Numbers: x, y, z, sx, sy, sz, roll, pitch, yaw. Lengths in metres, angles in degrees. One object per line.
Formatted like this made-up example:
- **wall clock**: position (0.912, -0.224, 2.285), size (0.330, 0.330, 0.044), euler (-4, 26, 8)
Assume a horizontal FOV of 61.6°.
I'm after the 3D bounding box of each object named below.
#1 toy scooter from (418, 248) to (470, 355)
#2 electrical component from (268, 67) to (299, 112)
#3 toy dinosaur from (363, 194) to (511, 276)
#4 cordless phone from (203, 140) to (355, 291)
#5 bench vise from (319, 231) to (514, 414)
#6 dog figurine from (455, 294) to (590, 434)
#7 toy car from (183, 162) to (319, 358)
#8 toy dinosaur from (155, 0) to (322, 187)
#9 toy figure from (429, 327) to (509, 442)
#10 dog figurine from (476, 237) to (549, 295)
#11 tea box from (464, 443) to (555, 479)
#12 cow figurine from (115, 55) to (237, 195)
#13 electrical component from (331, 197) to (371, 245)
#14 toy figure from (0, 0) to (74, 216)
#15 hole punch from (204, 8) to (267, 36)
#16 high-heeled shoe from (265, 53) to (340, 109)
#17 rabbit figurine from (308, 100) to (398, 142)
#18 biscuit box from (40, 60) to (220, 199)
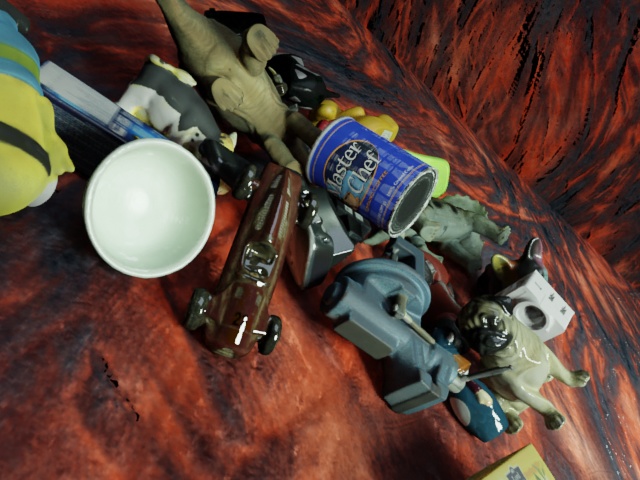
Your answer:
- **toy scooter**: position (0.190, 0.093, 0.843), size (0.135, 0.075, 0.184), euler (6, 50, -52)
- **electrical component**: position (-0.093, -0.225, 0.862), size (0.045, 0.102, 0.078), euler (-87, 153, -52)
- **toy dinosaur**: position (0.198, -0.028, 0.991), size (0.404, 0.131, 0.192), euler (12, 20, -36)
- **cordless phone**: position (-0.053, -0.034, 0.607), size (0.184, 0.089, 0.147), euler (35, 25, -52)
- **bench vise**: position (0.106, 0.081, 0.673), size (0.223, 0.129, 0.241), euler (28, 42, -12)
- **dog figurine**: position (0.246, 0.160, 0.755), size (0.190, 0.172, 0.121), euler (46, 54, -2)
- **toy car**: position (-0.060, 0.013, 0.517), size (0.089, 0.053, 0.202), euler (24, 67, -15)
- **toy dinosaur**: position (-0.124, -0.221, 0.711), size (0.199, 0.105, 0.470), euler (35, -17, 54)
- **toy figure**: position (0.188, 0.189, 0.715), size (0.058, 0.064, 0.154), euler (-12, 62, -49)
- **dog figurine**: position (0.349, 0.066, 0.970), size (0.192, 0.108, 0.219), euler (-108, 175, -46)
- **tea box**: position (0.166, 0.269, 0.531), size (0.169, 0.098, 0.068), euler (8, 46, -54)
- **cow figurine**: position (-0.154, -0.134, 0.634), size (0.167, 0.098, 0.068), euler (40, 20, -12)
- **electrical component**: position (0.038, -0.027, 0.817), size (0.074, 0.048, 0.119), euler (30, 31, -27)
- **toy figure**: position (-0.258, -0.104, 0.414), size (0.089, 0.082, 0.180), euler (12, 64, -64)
- **hole punch**: position (-0.158, -0.358, 0.979), size (0.116, 0.092, 0.142), euler (2, 45, -15)
- **high-heeled shoe**: position (-0.073, -0.295, 0.978), size (0.249, 0.086, 0.145), euler (30, 24, 34)
- **rabbit figurine**: position (0.036, -0.211, 1.039), size (0.162, 0.121, 0.173), euler (-10, 45, -49)
- **biscuit box**: position (-0.200, -0.087, 0.539), size (0.202, 0.063, 0.059), euler (34, 28, -24)
